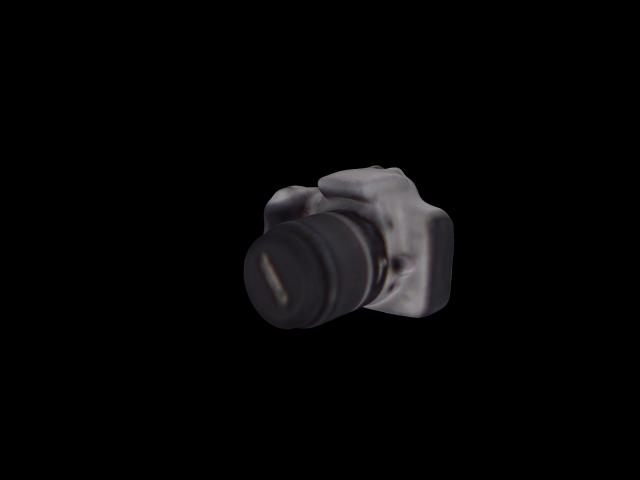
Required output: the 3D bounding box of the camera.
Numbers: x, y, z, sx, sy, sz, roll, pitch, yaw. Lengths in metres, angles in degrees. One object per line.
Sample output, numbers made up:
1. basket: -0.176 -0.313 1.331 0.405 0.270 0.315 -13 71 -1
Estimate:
1. camera: 0.004 0.001 0.400 0.142 0.101 0.137 11 17 38
